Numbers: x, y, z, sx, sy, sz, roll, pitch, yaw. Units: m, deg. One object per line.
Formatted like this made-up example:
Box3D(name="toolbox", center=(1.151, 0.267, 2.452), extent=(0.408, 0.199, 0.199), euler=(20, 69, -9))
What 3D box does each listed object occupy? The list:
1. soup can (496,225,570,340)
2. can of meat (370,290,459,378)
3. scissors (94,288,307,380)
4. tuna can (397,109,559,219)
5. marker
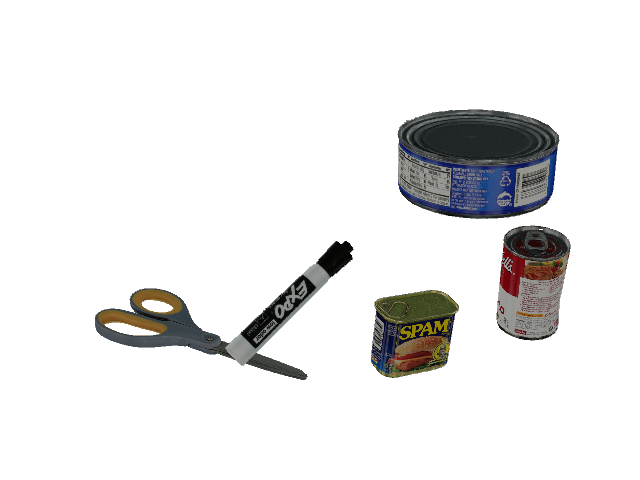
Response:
Box3D(name="soup can", center=(0.222, 0.045, 1.118), extent=(0.068, 0.102, 0.068), euler=(0, 31, 0))
Box3D(name="can of meat", center=(0.113, 0.115, 1.310), extent=(0.102, 0.084, 0.057), euler=(-7, 29, -24))
Box3D(name="scissors", center=(-0.105, 0.083, 0.981), extent=(0.202, 0.016, 0.096), euler=(9, 29, 4))
Box3D(name="tuna can", center=(0.084, -0.042, 0.578), extent=(0.086, 0.034, 0.086), euler=(0, 24, 0))
Box3D(name="marker", center=(-0.021, 0.044, 0.792), extent=(0.121, 0.020, 0.020), euler=(-44, 10, -11))
